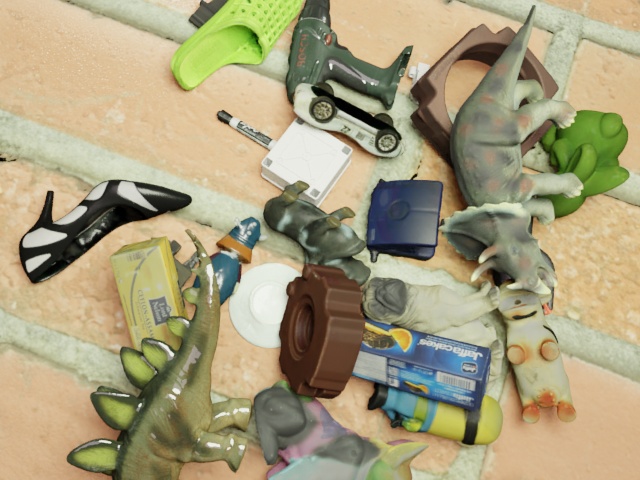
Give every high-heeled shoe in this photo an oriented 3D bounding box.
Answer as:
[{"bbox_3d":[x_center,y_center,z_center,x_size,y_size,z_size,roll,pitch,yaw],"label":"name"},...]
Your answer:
[{"bbox_3d":[-0.319,-0.009,0.799,0.249,0.086,0.145,-1,77,1],"label":"high-heeled shoe"}]

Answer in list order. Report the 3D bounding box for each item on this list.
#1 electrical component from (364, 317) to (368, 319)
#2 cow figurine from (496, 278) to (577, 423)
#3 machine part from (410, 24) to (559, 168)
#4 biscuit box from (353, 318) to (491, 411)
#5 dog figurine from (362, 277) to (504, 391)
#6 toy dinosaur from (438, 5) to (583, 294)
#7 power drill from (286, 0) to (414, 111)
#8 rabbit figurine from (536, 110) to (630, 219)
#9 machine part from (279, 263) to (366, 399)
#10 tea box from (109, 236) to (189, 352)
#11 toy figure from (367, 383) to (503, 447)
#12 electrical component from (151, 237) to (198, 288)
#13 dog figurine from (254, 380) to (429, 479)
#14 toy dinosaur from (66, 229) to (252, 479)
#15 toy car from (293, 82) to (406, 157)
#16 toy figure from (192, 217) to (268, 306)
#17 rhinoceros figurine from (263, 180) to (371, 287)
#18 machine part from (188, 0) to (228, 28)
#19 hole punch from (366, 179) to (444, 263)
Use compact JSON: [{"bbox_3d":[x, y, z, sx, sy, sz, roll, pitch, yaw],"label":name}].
[{"bbox_3d":[0.033,0.116,0.810,0.094,0.021,0.063,-14,74,-8],"label":"electrical component"},{"bbox_3d":[0.303,0.145,0.767,0.086,0.127,0.194,-16,100,20],"label":"cow figurine"},{"bbox_3d":[0.262,-0.219,0.866,0.201,0.087,0.201,-45,98,-8],"label":"machine part"},{"bbox_3d":[0.123,0.162,0.723,0.203,0.059,0.063,10,37,24],"label":"biscuit box"},{"bbox_3d":[0.158,0.136,0.779,0.191,0.121,0.172,-4,81,9],"label":"dog figurine"},{"bbox_3d":[0.253,-0.124,0.767,0.192,0.131,0.404,-8,86,-13],"label":"toy dinosaur"},{"bbox_3d":[0.050,-0.317,0.913,0.207,0.086,0.232,19,75,-2],"label":"power drill"},{"bbox_3d":[0.415,-0.107,0.848,0.121,0.159,0.170,28,89,-5],"label":"rabbit figurine"},{"bbox_3d":[-0.004,0.120,0.720,0.056,0.179,0.179,11,72,-23],"label":"machine part"},{"bbox_3d":[-0.224,0.087,0.734,0.068,0.098,0.169,-14,102,-7],"label":"tea box"},{"bbox_3d":[0.162,0.236,0.747,0.180,0.089,0.082,18,81,0],"label":"toy figure"},{"bbox_3d":[-0.237,0.042,0.807,0.078,0.045,0.102,37,76,-21],"label":"electrical component"},{"bbox_3d":[0.029,0.274,0.723,0.219,0.108,0.191,-8,72,-10],"label":"dog figurine"},{"bbox_3d":[-0.187,0.228,0.667,0.198,0.105,0.471,21,90,-11],"label":"toy dinosaur"},{"bbox_3d":[0.049,-0.189,0.856,0.201,0.056,0.073,23,34,-19],"label":"toy car"},{"bbox_3d":[-0.139,0.031,0.807,0.058,0.064,0.154,11,63,39],"label":"toy figure"},{"bbox_3d":[-0.002,-0.002,0.797,0.190,0.073,0.112,38,117,0],"label":"rhinoceros figurine"},{"bbox_3d":[-0.163,-0.414,0.950,0.084,0.039,0.139,40,76,14],"label":"machine part"},{"bbox_3d":[0.132,-0.034,0.830,0.116,0.092,0.142,8,76,3],"label":"hole punch"}]
